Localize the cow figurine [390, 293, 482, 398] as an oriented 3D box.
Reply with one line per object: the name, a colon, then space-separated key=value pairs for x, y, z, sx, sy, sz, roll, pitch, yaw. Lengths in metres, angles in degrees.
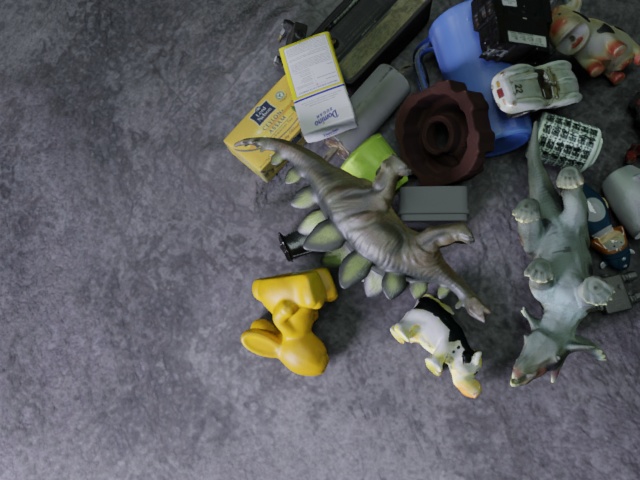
cow figurine: x=0.202 y=0.166 z=0.851 sx=0.167 sy=0.068 sz=0.098 roll=42 pitch=79 yaw=13

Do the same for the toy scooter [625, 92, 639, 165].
toy scooter: x=0.565 y=-0.187 z=0.887 sx=0.135 sy=0.075 sz=0.184 roll=-16 pitch=66 yaw=22

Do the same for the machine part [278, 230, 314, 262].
machine part: x=-0.002 y=-0.003 z=0.931 sx=0.139 sy=0.039 sz=0.084 roll=-15 pitch=80 yaw=2

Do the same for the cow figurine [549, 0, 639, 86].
cow figurine: x=0.447 y=-0.333 z=0.892 sx=0.195 sy=0.085 sz=0.127 roll=-4 pitch=54 yaw=-38

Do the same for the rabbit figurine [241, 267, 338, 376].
rabbit figurine: x=-0.044 y=0.139 z=0.866 sx=0.162 sy=0.122 sz=0.173 roll=-14 pitch=94 yaw=6

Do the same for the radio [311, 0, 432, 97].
radio: x=0.087 y=-0.384 z=0.993 sx=0.131 sy=0.073 sz=0.229 roll=41 pitch=84 yaw=14

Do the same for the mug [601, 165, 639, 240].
mug: x=0.506 y=-0.070 z=0.852 sx=0.081 sy=0.109 sz=0.107 roll=-25 pitch=63 yaw=-7

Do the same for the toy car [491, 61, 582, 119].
toy car: x=0.345 y=-0.238 z=0.840 sx=0.202 sy=0.056 sz=0.073 roll=-16 pitch=87 yaw=-32

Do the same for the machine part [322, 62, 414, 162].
machine part: x=0.081 y=-0.226 z=0.955 sx=0.079 sy=0.079 sz=0.243 roll=38 pitch=84 yaw=14

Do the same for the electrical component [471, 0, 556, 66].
electrical component: x=0.303 y=-0.347 z=0.846 sx=0.115 sy=0.058 sz=0.134 roll=3 pitch=78 yaw=-20

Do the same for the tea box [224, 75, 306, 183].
tea box: x=-0.078 y=-0.200 z=0.972 sx=0.098 sy=0.068 sz=0.169 roll=39 pitch=85 yaw=14

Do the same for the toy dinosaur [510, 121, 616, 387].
toy dinosaur: x=0.364 y=0.027 z=0.827 sx=0.131 sy=0.192 sz=0.405 roll=1 pitch=61 yaw=19

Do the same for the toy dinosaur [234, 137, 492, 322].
toy dinosaur: x=0.065 y=-0.038 z=0.819 sx=0.198 sy=0.105 sz=0.472 roll=-45 pitch=73 yaw=1

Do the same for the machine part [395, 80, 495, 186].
machine part: x=0.204 y=-0.171 z=0.885 sx=0.056 sy=0.179 sz=0.179 roll=-9 pitch=71 yaw=-38

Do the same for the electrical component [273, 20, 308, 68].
electrical component: x=-0.058 y=-0.367 z=1.014 sx=0.045 sy=0.078 sz=0.102 roll=13 pitch=83 yaw=-14

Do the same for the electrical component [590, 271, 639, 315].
electrical component: x=0.466 y=0.085 z=0.858 sx=0.094 sy=0.021 sz=0.063 roll=-15 pitch=77 yaw=5

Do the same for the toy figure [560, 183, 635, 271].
toy figure: x=0.451 y=-0.019 z=0.870 sx=0.064 sy=0.058 sz=0.154 roll=-38 pitch=74 yaw=31
